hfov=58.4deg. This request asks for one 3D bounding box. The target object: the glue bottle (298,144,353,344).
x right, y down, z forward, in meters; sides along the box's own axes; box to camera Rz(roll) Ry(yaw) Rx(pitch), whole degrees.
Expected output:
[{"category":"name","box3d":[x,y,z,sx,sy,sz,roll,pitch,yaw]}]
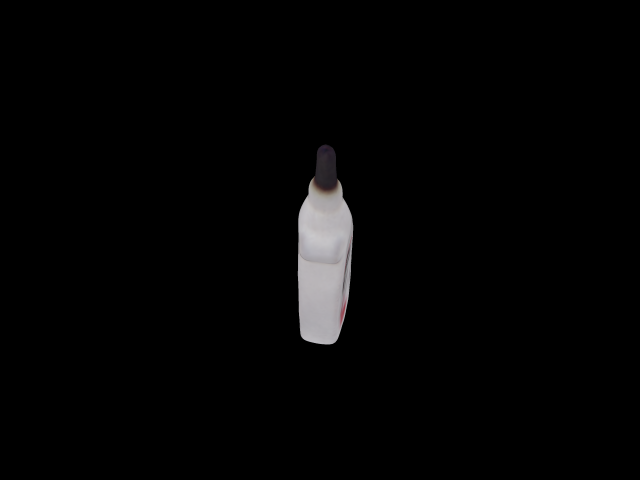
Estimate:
[{"category":"glue bottle","box3d":[0.004,0.001,0.400,0.037,0.173,0.078,5,53,5]}]
